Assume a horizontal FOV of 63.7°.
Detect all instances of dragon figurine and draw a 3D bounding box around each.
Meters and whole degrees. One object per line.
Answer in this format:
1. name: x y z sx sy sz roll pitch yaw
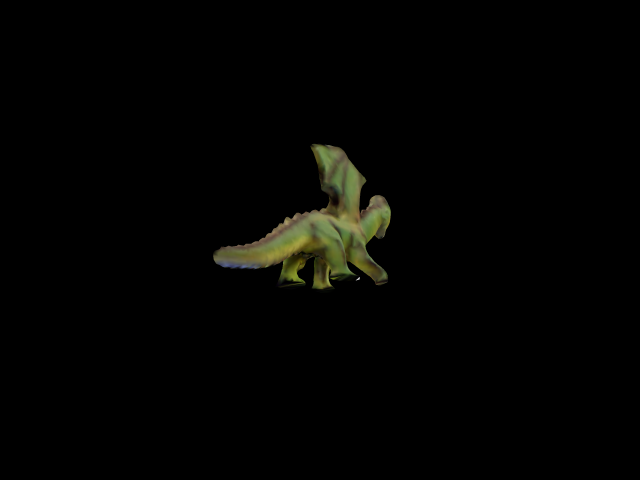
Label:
1. dragon figurine: 0.003 -0.043 0.850 0.121 0.246 0.408 -14 -20 38
